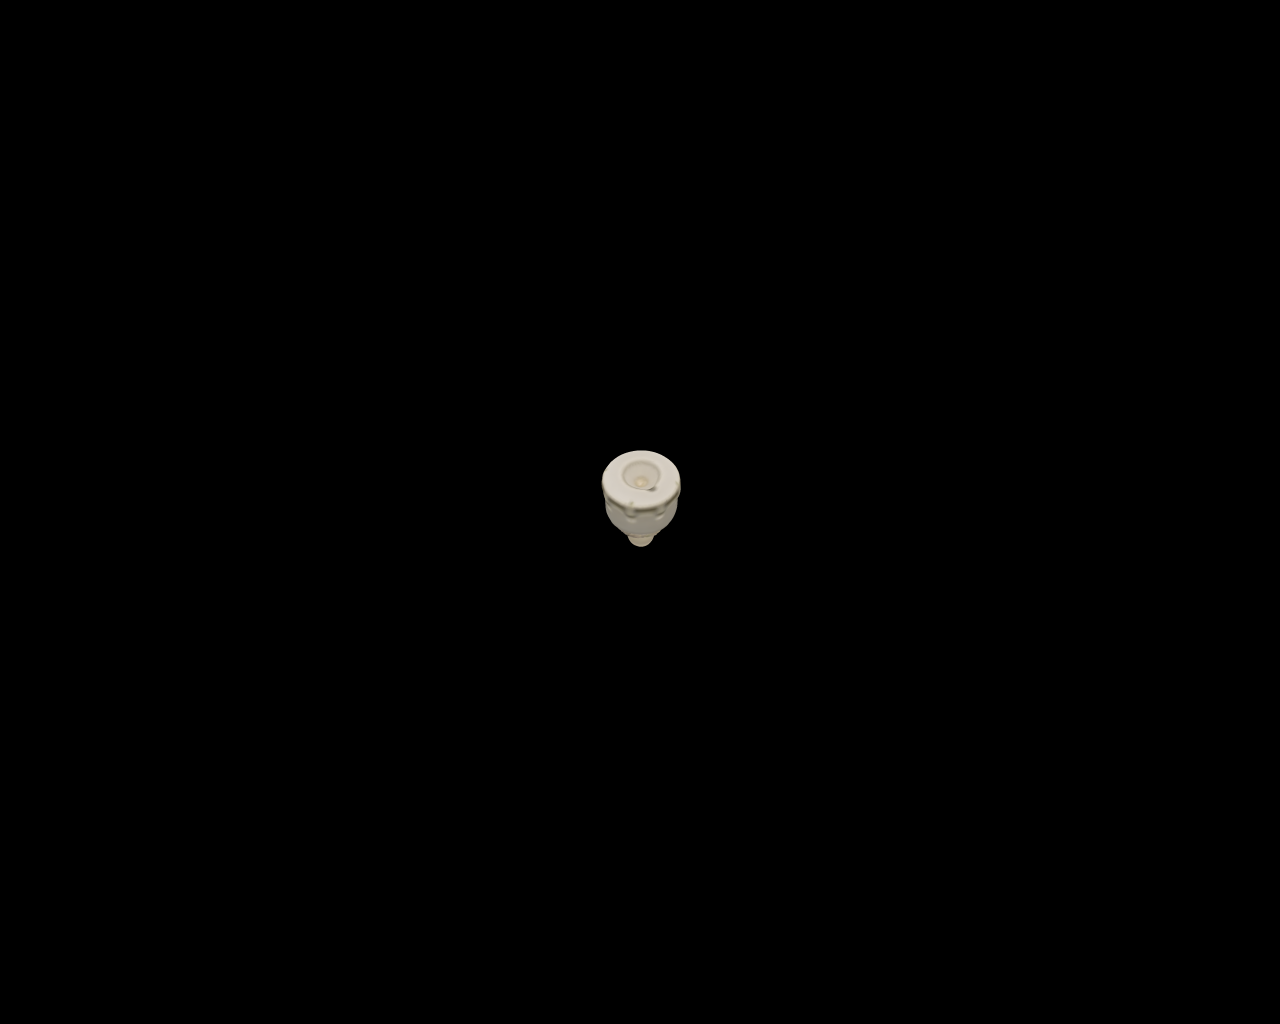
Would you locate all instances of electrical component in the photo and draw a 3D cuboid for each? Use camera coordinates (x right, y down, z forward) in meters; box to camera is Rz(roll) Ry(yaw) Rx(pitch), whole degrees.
[{"bbox_3d":[0.001,-0.003,0.650,0.048,0.048,0.062,0,-41,0],"label":"electrical component"}]
